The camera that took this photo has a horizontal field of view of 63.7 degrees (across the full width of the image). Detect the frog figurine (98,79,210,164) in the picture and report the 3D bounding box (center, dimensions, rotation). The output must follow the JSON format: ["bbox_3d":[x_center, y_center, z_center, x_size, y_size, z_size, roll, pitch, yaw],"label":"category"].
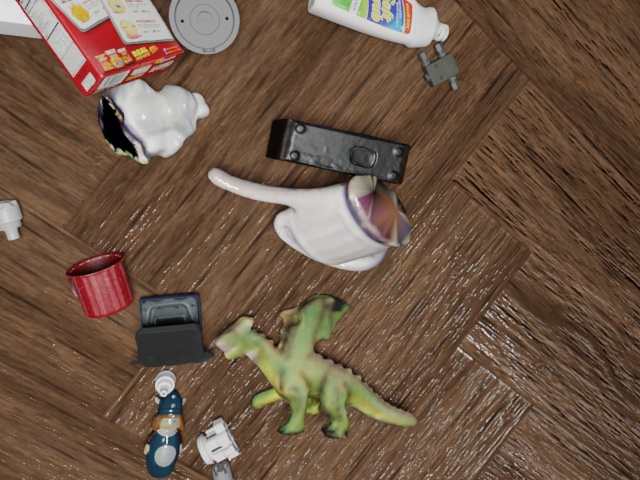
[{"bbox_3d":[-0.268,-0.204,0.835,0.136,0.121,0.162,52,51,-9],"label":"frog figurine"}]

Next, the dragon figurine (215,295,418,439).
[{"bbox_3d":[0.005,0.227,0.967,0.410,0.122,0.243,7,91,-16],"label":"dragon figurine"}]

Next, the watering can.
[{"bbox_3d":[0.003,-0.043,0.851,0.343,0.222,0.106,36,49,-34],"label":"watering can"}]
